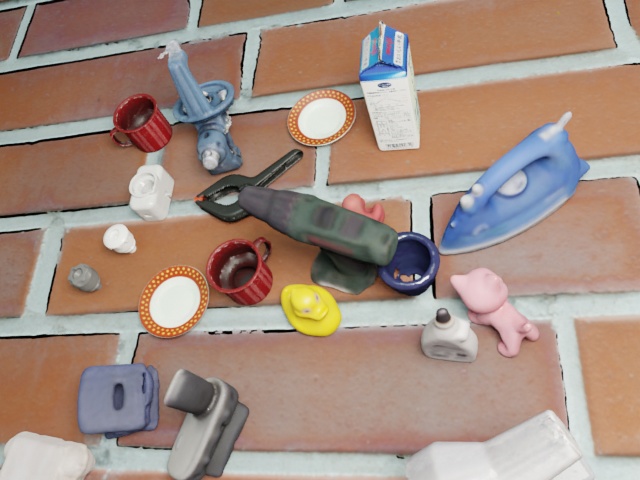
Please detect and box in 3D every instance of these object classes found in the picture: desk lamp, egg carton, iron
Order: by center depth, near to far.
[{"bbox_3d":[0.212,0.266,0.659,0.203,0.214,0.117,-30,60,0],"label":"desk lamp"},{"bbox_3d":[0.277,-0.082,0.855,0.258,0.142,0.118,-37,61,-4],"label":"iron"},{"bbox_3d":[-0.423,0.357,0.874,0.150,0.069,0.107,4,66,17],"label":"egg carton"}]

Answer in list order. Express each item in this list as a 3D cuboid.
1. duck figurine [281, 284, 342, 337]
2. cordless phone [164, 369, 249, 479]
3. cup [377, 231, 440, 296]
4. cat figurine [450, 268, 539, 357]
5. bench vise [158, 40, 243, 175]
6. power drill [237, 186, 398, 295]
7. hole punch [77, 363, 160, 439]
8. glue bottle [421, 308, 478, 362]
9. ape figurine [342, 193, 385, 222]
[{"bbox_3d":[-0.021,0.098,0.881,0.104,0.086,0.077,31,76,26],"label":"duck figurine"},{"bbox_3d":[-0.184,0.254,0.792,0.094,0.185,0.148,11,68,20],"label":"cordless phone"},{"bbox_3d":[0.128,0.038,0.864,0.092,0.095,0.117,-38,61,-5],"label":"cup"},{"bbox_3d":[0.243,0.090,0.793,0.067,0.118,0.127,-41,61,-6],"label":"cat figurine"},{"bbox_3d":[-0.201,-0.235,1.017,0.121,0.220,0.207,-31,60,-1],"label":"bench vise"},{"bbox_3d":[0.008,0.003,0.849,0.229,0.209,0.076,14,69,21],"label":"power drill"},{"bbox_3d":[-0.309,0.244,0.885,0.101,0.091,0.108,-14,62,8],"label":"hole punch"},{"bbox_3d":[0.170,0.123,0.765,0.078,0.173,0.037,5,66,18],"label":"glue bottle"},{"bbox_3d":[0.061,-0.043,0.923,0.077,0.092,0.076,13,69,21],"label":"ape figurine"}]
